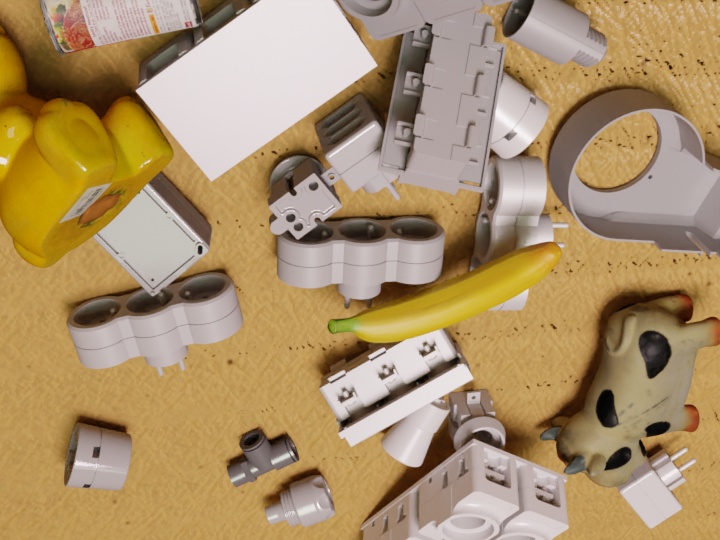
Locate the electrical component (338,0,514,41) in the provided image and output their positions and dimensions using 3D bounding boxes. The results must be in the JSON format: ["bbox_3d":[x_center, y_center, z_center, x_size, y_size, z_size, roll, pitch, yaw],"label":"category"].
[{"bbox_3d":[0.053,-0.220,0.730,0.150,0.061,0.089,-7,130,41],"label":"electrical component"}]

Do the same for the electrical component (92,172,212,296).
[{"bbox_3d":[-0.169,-0.040,0.838,0.062,0.061,0.096,-38,110,11],"label":"electrical component"}]

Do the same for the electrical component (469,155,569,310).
[{"bbox_3d":[0.139,-0.029,0.903,0.074,0.052,0.138,0,118,-11],"label":"electrical component"}]

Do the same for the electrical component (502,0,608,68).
[{"bbox_3d":[0.155,-0.182,0.828,0.081,0.043,0.043,22,112,-21],"label":"electrical component"}]

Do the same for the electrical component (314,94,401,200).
[{"bbox_3d":[0.008,-0.086,0.839,0.047,0.065,0.076,-34,119,8],"label":"electrical component"}]

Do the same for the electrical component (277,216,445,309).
[{"bbox_3d":[0.000,0.000,0.892,0.138,0.052,0.073,-2,118,-10],"label":"electrical component"}]

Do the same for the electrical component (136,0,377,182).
[{"bbox_3d":[-0.077,-0.151,0.790,0.150,0.061,0.089,-34,119,8],"label":"electrical component"}]

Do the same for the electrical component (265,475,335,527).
[{"bbox_3d":[-0.057,0.220,1.006,0.062,0.043,0.043,-20,120,2],"label":"electrical component"}]

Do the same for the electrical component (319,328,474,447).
[{"bbox_3d":[0.030,0.093,0.940,0.121,0.078,0.063,-30,97,6],"label":"electrical component"}]

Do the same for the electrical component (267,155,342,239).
[{"bbox_3d":[-0.046,-0.061,0.848,0.066,0.055,0.048,-36,118,10],"label":"electrical component"}]

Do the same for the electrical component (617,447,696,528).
[{"bbox_3d":[0.295,0.202,1.061,0.077,0.047,0.065,-36,118,9],"label":"electrical component"}]

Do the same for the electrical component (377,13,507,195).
[{"bbox_3d":[0.064,-0.126,0.789,0.079,0.063,0.121,12,73,-3],"label":"electrical component"}]

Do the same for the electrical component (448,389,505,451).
[{"bbox_3d":[0.106,0.145,0.989,0.048,0.055,0.066,-5,119,-8],"label":"electrical component"}]

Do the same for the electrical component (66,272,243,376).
[{"bbox_3d":[-0.165,0.056,0.891,0.138,0.052,0.073,-13,120,-4],"label":"electrical component"}]

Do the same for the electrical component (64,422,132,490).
[{"bbox_3d":[-0.228,0.164,0.937,0.047,0.055,0.055,13,115,-21],"label":"electrical component"}]

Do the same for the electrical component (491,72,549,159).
[{"bbox_3d":[0.112,-0.123,0.846,0.047,0.055,0.055,35,107,-21],"label":"electrical component"}]

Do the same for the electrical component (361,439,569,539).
[{"bbox_3d":[0.093,0.241,0.998,0.105,0.060,0.186,24,133,-21],"label":"electrical component"}]

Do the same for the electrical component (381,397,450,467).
[{"bbox_3d":[0.054,0.142,0.986,0.044,0.044,0.065,24,106,-22],"label":"electrical component"}]
